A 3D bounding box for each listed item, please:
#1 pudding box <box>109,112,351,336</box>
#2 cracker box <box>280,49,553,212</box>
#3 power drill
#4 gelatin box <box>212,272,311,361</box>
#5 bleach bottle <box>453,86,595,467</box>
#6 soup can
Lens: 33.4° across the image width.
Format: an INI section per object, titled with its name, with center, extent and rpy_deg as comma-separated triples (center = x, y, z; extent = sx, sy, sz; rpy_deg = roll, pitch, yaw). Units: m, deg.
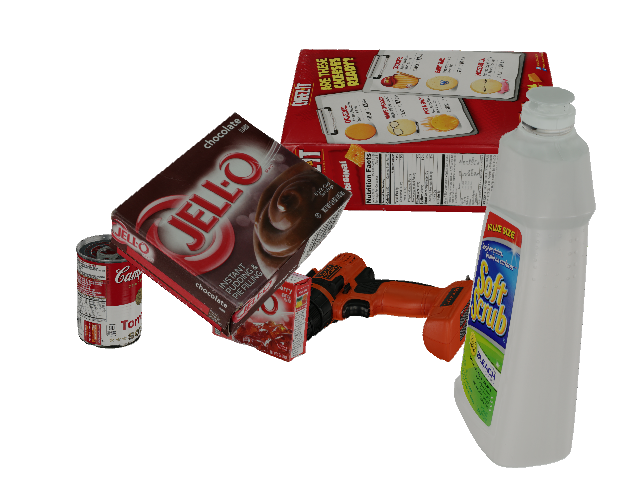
[pudding box]
center = -0.051, -0.012, 0.611
extent = 0.090, 0.039, 0.113
rpy_deg = 36, 50, 11
[cracker box]
center = 0.083, -0.091, 0.872
extent = 0.214, 0.072, 0.164
rpy_deg = 1, 36, 5
[power drill]
center = 0.058, 0.074, 1.118
extent = 0.188, 0.057, 0.184
rpy_deg = 11, 29, 24
[gelatin box]
center = -0.053, 0.058, 0.940
extent = 0.089, 0.073, 0.030
rpy_deg = 17, 22, 30
[bleach bottle]
center = 0.133, 0.021, 0.687
extent = 0.068, 0.251, 0.102
rpy_deg = -6, 30, -9
[soup can]
center = -0.220, 0.053, 1.115
extent = 0.068, 0.102, 0.068
rpy_deg = 4, 22, -2
